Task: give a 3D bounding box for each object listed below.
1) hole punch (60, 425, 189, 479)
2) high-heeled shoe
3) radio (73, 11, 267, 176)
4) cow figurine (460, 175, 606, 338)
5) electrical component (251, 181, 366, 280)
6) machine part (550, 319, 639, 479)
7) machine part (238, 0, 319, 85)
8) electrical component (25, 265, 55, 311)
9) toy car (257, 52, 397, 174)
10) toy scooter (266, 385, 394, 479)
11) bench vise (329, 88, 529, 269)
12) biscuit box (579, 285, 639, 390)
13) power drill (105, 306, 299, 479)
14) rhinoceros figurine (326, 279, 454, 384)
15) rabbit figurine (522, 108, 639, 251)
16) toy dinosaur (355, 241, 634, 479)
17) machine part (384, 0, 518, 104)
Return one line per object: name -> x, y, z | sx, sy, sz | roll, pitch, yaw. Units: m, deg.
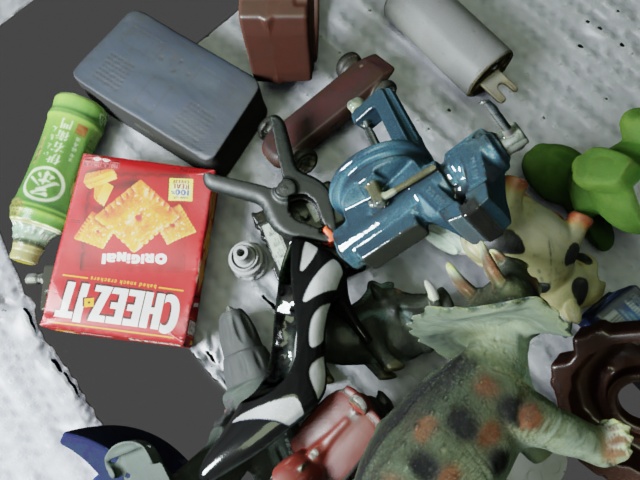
hole punch -> -0.205, 0.244, 0.570 | 0.116, 0.142, 0.092 | -6, 71, 14
high-heeled shoe -> -0.051, 0.101, 0.531 | 0.249, 0.086, 0.145 | -36, 83, -34
radio -> -0.192, -0.194, 0.713 | 0.230, 0.073, 0.131 | 32, 78, 9
cow figurine -> 0.237, 0.023, 0.588 | 0.195, 0.086, 0.127 | 26, 89, -21
electrical component -> -0.001, -0.002, 0.656 | 0.134, 0.058, 0.115 | -21, 77, -2
machine part -> 0.329, 0.160, 0.545 | 0.180, 0.056, 0.179 | 6, 102, 31
machine part -> -0.045, -0.316, 0.668 | 0.087, 0.201, 0.201 | 1, 75, 0
electrical component -> -0.326, 0.063, 0.678 | 0.094, 0.021, 0.063 | -1, 76, 2
toy car -> 0.011, -0.165, 0.700 | 0.202, 0.053, 0.089 | -41, 59, -7
toy scooter -> 0.025, 0.191, 0.530 | 0.075, 0.184, 0.135 | 41, 109, 24
bench vise -> 0.092, -0.088, 0.573 | 0.223, 0.128, 0.241 | -43, 47, 30
biscuit box -> 0.383, 0.144, 0.588 | 0.059, 0.062, 0.203 | -38, 75, -6
power drill -> -0.108, 0.196, 0.551 | 0.086, 0.207, 0.232 | -30, 82, 29
rhinoceros figurine -> 0.062, 0.103, 0.620 | 0.190, 0.073, 0.112 | -13, 64, 2
rabbit figurine -> 0.320, -0.071, 0.616 | 0.121, 0.170, 0.159 | -50, 119, -7
toy dinosaur -> 0.102, 0.185, 0.448 | 0.192, 0.131, 0.405 | 37, 82, -5
machine part -> 0.167, -0.272, 0.706 | 0.079, 0.079, 0.243 | -38, 75, -6
